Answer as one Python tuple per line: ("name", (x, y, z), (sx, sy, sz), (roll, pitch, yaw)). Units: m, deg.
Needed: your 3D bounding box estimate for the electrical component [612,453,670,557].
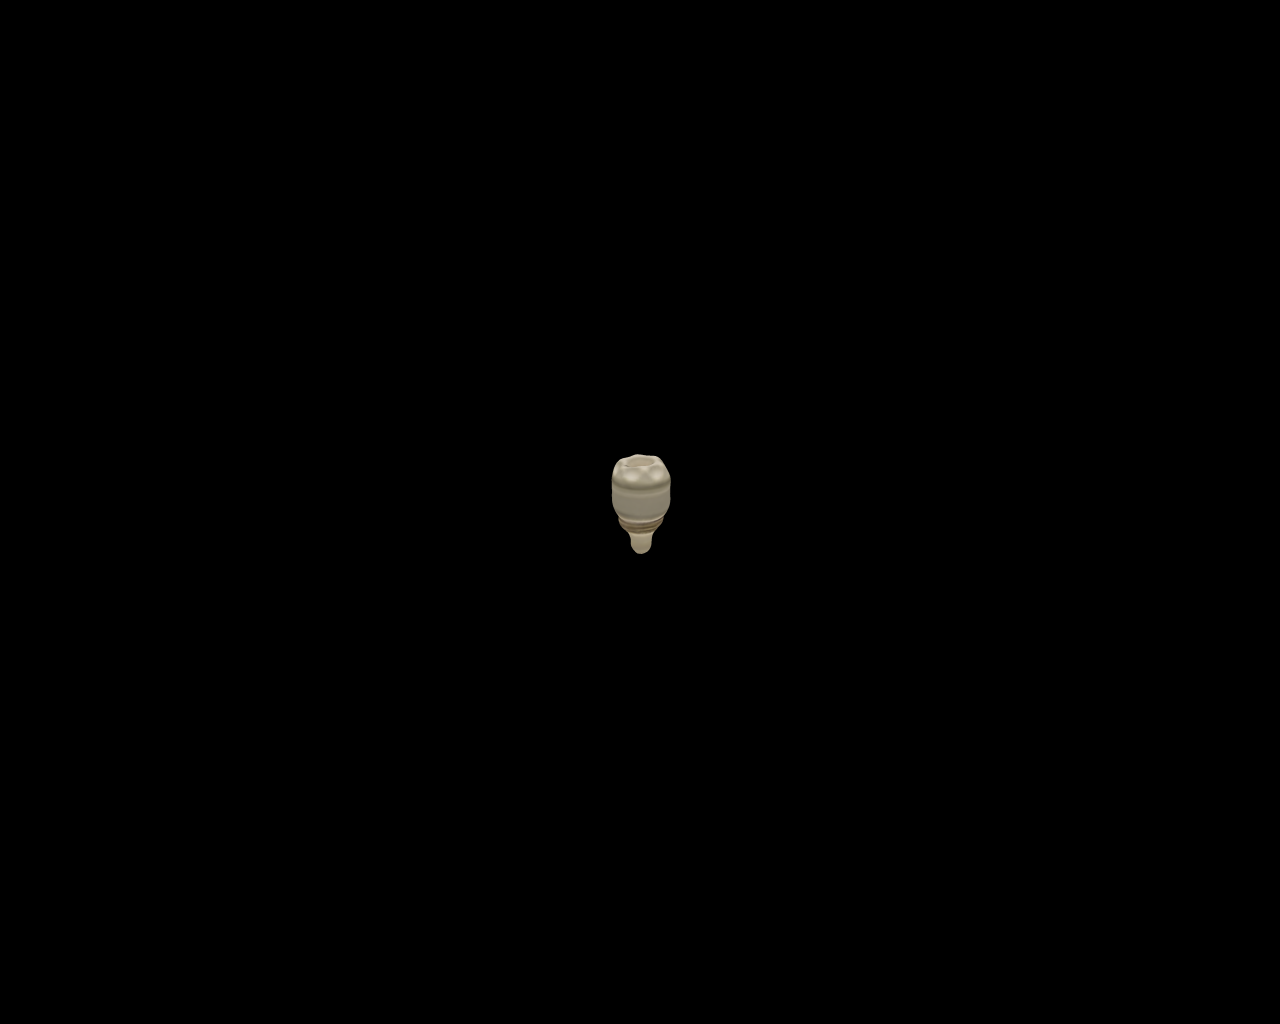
("electrical component", (0.001, -0.003, 0.650), (0.035, 0.061, 0.035), (0, 22, 0))
